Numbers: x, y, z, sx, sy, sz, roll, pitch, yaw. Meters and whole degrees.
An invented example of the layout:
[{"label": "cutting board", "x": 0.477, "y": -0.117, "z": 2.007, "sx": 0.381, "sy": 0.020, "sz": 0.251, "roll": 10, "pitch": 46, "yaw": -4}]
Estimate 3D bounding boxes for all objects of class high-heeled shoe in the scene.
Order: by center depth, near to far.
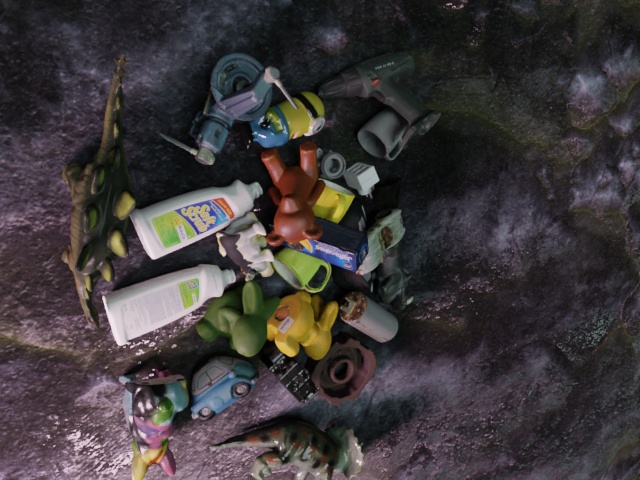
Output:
[{"label": "high-heeled shoe", "x": 0.089, "y": 0.028, "z": 1.257, "sx": 0.248, "sy": 0.086, "sz": 0.145, "roll": 68, "pitch": 37, "yaw": -44}]

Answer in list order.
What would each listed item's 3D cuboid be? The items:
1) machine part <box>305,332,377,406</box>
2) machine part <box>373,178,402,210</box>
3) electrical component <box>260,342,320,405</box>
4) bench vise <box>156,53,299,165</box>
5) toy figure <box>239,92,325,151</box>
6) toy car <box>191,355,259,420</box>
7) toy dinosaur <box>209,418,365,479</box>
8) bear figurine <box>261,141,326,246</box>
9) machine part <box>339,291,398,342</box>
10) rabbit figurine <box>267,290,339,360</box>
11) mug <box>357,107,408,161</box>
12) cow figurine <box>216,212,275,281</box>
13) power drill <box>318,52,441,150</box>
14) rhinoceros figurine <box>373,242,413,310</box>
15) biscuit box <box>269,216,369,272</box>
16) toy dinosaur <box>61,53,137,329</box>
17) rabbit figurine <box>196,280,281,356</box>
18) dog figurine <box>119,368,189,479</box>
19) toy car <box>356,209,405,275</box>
[{"label": "machine part", "x": 0.048, "y": 0.311, "z": 1.306, "sx": 0.179, "sy": 0.056, "sz": 0.179, "roll": -8, "pitch": 108, "yaw": -26}, {"label": "machine part", "x": 0.159, "y": -0.104, "z": 1.224, "sx": 0.139, "sy": 0.039, "sz": 0.084, "roll": -13, "pitch": 121, "yaw": -67}, {"label": "electrical component", "x": -0.074, "y": 0.290, "z": 1.197, "sx": 0.058, "sy": 0.115, "sz": 0.134, "roll": -43, "pitch": 122, "yaw": -14}, {"label": "bench vise", "x": -0.149, "y": -0.241, "z": 0.941, "sx": 0.128, "sy": 0.241, "sz": 0.223, "roll": 41, "pitch": 67, "yaw": -28}, {"label": "toy figure", "x": -0.072, "y": -0.236, "z": 1.067, "sx": 0.180, "sy": 0.082, "sz": 0.089, "roll": -20, "pitch": 113, "yaw": -20}, {"label": "toy car", "x": -0.215, "y": 0.298, "z": 1.138, "sx": 0.162, "sy": 0.109, "sz": 0.103, "roll": -32, "pitch": 95, "yaw": -5}, {"label": "toy dinosaur", "x": -0.046, "y": 0.494, "z": 1.277, "sx": 0.404, "sy": 0.131, "sz": 0.192, "roll": 37, "pitch": 73, "yaw": -27}, {"label": "bear figurine", "x": -0.055, "y": -0.087, "z": 1.049, "sx": 0.120, "sy": 0.196, "sz": 0.131, "roll": -7, "pitch": 128, "yaw": 10}, {"label": "machine part", "x": 0.118, "y": 0.183, "z": 1.270, "sx": 0.243, "sy": 0.079, "sz": 0.079, "roll": 36, "pitch": 85, "yaw": -47}, {"label": "rabbit figurine", "x": -0.032, "y": 0.195, "z": 1.205, "sx": 0.162, "sy": 0.122, "sz": 0.173, "roll": -55, "pitch": 127, "yaw": -20}, {"label": "mug", "x": 0.153, "y": -0.238, "z": 1.192, "sx": 0.107, "sy": 0.081, "sz": 0.109, "roll": -51, "pitch": 118, "yaw": -17}, {"label": "cow figurine", "x": -0.148, "y": 0.028, "z": 1.089, "sx": 0.098, "sy": 0.068, "sz": 0.167, "roll": -26, "pitch": 138, "yaw": -14}, {"label": "power drill", "x": 0.136, "y": -0.289, "z": 1.124, "sx": 0.232, "sy": 0.207, "sz": 0.086, "roll": -35, "pitch": 163, "yaw": -24}, {"label": "rhinoceros figurine", "x": 0.170, "y": 0.085, "z": 1.303, "sx": 0.112, "sy": 0.073, "sz": 0.190, "roll": -26, "pitch": 114, "yaw": -32}, {"label": "biscuit box", "x": -0.002, "y": -0.003, "z": 1.098, "sx": 0.063, "sy": 0.203, "sz": 0.059, "roll": -55, "pitch": 153, "yaw": -34}, {"label": "toy dinosaur", "x": -0.359, "y": -0.064, "z": 0.888, "sx": 0.105, "sy": 0.199, "sz": 0.470, "roll": -1, "pitch": 106, "yaw": -32}, {"label": "rabbit figurine", "x": -0.147, "y": 0.168, "z": 1.088, "sx": 0.121, "sy": 0.170, "sz": 0.159, "roll": 38, "pitch": 85, "yaw": -32}, {"label": "dog figurine", "x": -0.322, "y": 0.370, "z": 1.052, "sx": 0.108, "sy": 0.192, "sz": 0.219, "roll": -4, "pitch": 91, "yaw": -35}, {"label": "toy car", "x": 0.127, "y": 0.001, "z": 1.183, "sx": 0.202, "sy": 0.056, "sz": 0.073, "roll": -43, "pitch": 126, "yaw": -42}]
